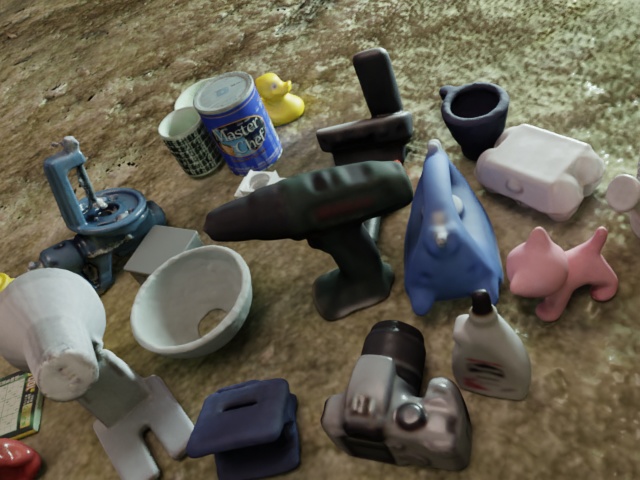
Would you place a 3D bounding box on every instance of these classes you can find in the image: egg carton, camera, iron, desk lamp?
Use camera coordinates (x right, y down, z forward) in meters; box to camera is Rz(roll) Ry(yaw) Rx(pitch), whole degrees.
[{"bbox_3d":[0.280,-0.089,0.743,0.107,0.070,0.149,-44,49,-18],"label":"egg carton"},{"bbox_3d":[0.082,0.150,0.590,0.142,0.101,0.137,1,51,23],"label":"camera"},{"bbox_3d":[0.149,-0.041,0.704,0.118,0.142,0.258,-9,48,14],"label":"iron"},{"bbox_3d":[-0.259,0.150,0.650,0.118,0.214,0.202,-41,48,-15],"label":"desk lamp"}]

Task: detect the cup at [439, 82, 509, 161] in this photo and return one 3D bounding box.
[{"bbox_3d":[0.216,-0.167,0.821,0.092,0.095,0.117,-35,47,-10],"label":"cup"}]

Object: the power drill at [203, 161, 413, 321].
[{"bbox_3d":[0.006,0.002,0.676,0.229,0.209,0.075,-24,46,1],"label":"power drill"}]

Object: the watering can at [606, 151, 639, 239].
[{"bbox_3d":[0.386,-0.076,0.602,0.100,0.194,0.173,29,65,38],"label":"watering can"}]

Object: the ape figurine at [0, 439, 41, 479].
[{"bbox_3d":[-0.383,0.267,0.682,0.078,0.092,0.076,-23,46,2],"label":"ape figurine"}]

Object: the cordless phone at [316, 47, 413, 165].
[{"bbox_3d":[0.056,-0.198,0.849,0.147,0.185,0.094,-11,47,13],"label":"cordless phone"}]

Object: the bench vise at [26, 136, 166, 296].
[{"bbox_3d":[-0.345,-0.028,0.838,0.121,0.220,0.208,11,55,30],"label":"bench vise"}]

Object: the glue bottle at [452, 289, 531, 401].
[{"bbox_3d":[0.161,0.099,0.553,0.078,0.173,0.037,2,52,24],"label":"glue bottle"}]

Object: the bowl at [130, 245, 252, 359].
[{"bbox_3d":[-0.158,0.093,0.756,0.167,0.075,0.167,-11,47,13],"label":"bowl"}]

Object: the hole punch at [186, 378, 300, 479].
[{"bbox_3d":[-0.083,0.198,0.622,0.108,0.091,0.101,-15,47,9],"label":"hole punch"}]

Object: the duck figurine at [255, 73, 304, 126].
[{"bbox_3d":[-0.089,-0.259,1.032,0.104,0.086,0.077,-2,50,20],"label":"duck figurine"}]

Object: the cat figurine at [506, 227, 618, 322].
[{"bbox_3d":[0.254,0.028,0.617,0.128,0.118,0.067,-25,46,0],"label":"cat figurine"}]
